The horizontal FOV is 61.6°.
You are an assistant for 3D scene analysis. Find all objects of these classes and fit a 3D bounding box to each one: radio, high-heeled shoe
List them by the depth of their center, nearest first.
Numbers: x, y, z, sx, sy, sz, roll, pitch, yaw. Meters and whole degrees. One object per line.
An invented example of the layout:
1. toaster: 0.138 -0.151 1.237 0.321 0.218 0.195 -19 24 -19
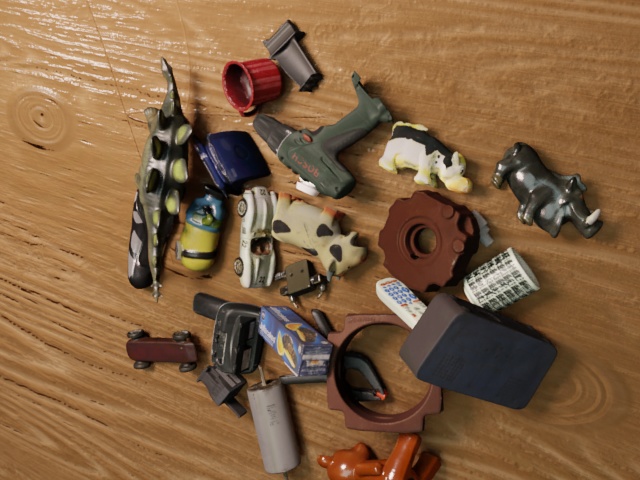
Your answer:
1. radio: 0.256 0.179 0.858 0.229 0.073 0.131 21 104 -23
2. high-heeled shoe: -0.386 -0.019 1.189 0.145 0.086 0.248 -23 65 52

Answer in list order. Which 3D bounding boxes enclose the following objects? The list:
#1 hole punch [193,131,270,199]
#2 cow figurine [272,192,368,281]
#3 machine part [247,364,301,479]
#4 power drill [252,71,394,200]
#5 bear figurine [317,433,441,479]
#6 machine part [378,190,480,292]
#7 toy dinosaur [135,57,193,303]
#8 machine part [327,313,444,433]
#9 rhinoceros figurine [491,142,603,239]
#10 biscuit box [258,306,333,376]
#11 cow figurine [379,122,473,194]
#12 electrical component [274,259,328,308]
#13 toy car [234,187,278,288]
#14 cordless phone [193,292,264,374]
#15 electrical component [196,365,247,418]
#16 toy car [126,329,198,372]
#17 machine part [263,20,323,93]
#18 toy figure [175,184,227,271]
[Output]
1. hole punch: -0.170 -0.155 1.052 0.092 0.115 0.142 -28 84 14
2. cow figurine: -0.002 -0.003 1.009 0.195 0.085 0.127 21 96 17
3. machine part: -0.092 0.371 1.080 0.079 0.079 0.243 -12 90 23
4. power drill: 0.012 -0.203 0.966 0.207 0.086 0.232 -41 74 3
5. bear figurine: 0.103 0.417 1.000 0.196 0.132 0.120 -4 132 51
6. machine part: 0.181 0.002 0.922 0.180 0.056 0.179 3 94 42
7. toy dinosaur: -0.310 -0.122 1.055 0.105 0.199 0.470 1 94 -18
8. machine part: 0.116 0.231 0.957 0.202 0.087 0.201 -2 82 14
9. rhinoceros figurine: 0.363 -0.073 0.864 0.112 0.073 0.190 -43 77 9
10. biscuit box: -0.052 0.182 0.997 0.203 0.063 0.059 26 109 60
11. cow figurine: 0.193 -0.141 0.928 0.168 0.068 0.098 22 97 18
12. electrical component: -0.036 0.084 1.054 0.102 0.045 0.078 -27 56 19
13. toy car: -0.123 -0.004 1.057 0.056 0.073 0.201 13 101 49
14. cordless phone: -0.207 0.191 1.123 0.184 0.088 0.146 15 101 32
15. electrical component: -0.192 0.310 1.118 0.119 0.075 0.047 43 109 18
16. toy car: -0.346 0.241 1.187 0.202 0.053 0.089 -6 97 27
17. machine part: -0.049 -0.346 1.024 0.084 0.039 0.139 -33 80 16
18. toy figure: -0.240 -0.022 1.107 0.089 0.082 0.180 30 102 19
